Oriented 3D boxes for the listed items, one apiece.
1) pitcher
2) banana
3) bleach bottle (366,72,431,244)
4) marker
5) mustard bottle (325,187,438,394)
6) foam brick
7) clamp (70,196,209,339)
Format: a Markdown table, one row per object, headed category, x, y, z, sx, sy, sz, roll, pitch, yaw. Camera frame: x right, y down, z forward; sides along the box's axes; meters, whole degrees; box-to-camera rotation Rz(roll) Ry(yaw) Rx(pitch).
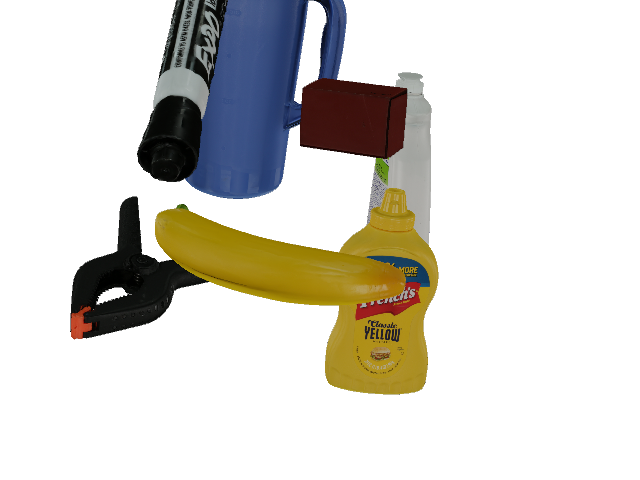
| category | x | y | z | sx | sy | sz | roll | pitch | yaw |
| --- | --- | --- | --- | --- | --- | --- | --- | --- | --- |
| pitcher | -0.073 | -0.168 | 1.093 | 0.144 | 0.243 | 0.149 | -8 | 30 | -26 |
| banana | -0.043 | 0.008 | 0.694 | 0.198 | 0.037 | 0.069 | 19 | 37 | 32 |
| bleach bottle | 0.094 | -0.064 | 1.223 | 0.068 | 0.251 | 0.103 | -3 | 23 | -16 |
| marker | -0.045 | -0.063 | 0.365 | 0.020 | 0.020 | 0.121 | 0 | 44 | 3 |
| mustard bottle | 0.059 | 0.046 | 0.989 | 0.096 | 0.192 | 0.058 | 5 | 17 | -1 |
| foam brick | 0.027 | -0.102 | 0.884 | 0.078 | 0.051 | 0.053 | 10 | 20 | 19 |
| clamp | -0.179 | 0.027 | 1.031 | 0.165 | 0.036 | 0.209 | 26 | 37 | 23 |
